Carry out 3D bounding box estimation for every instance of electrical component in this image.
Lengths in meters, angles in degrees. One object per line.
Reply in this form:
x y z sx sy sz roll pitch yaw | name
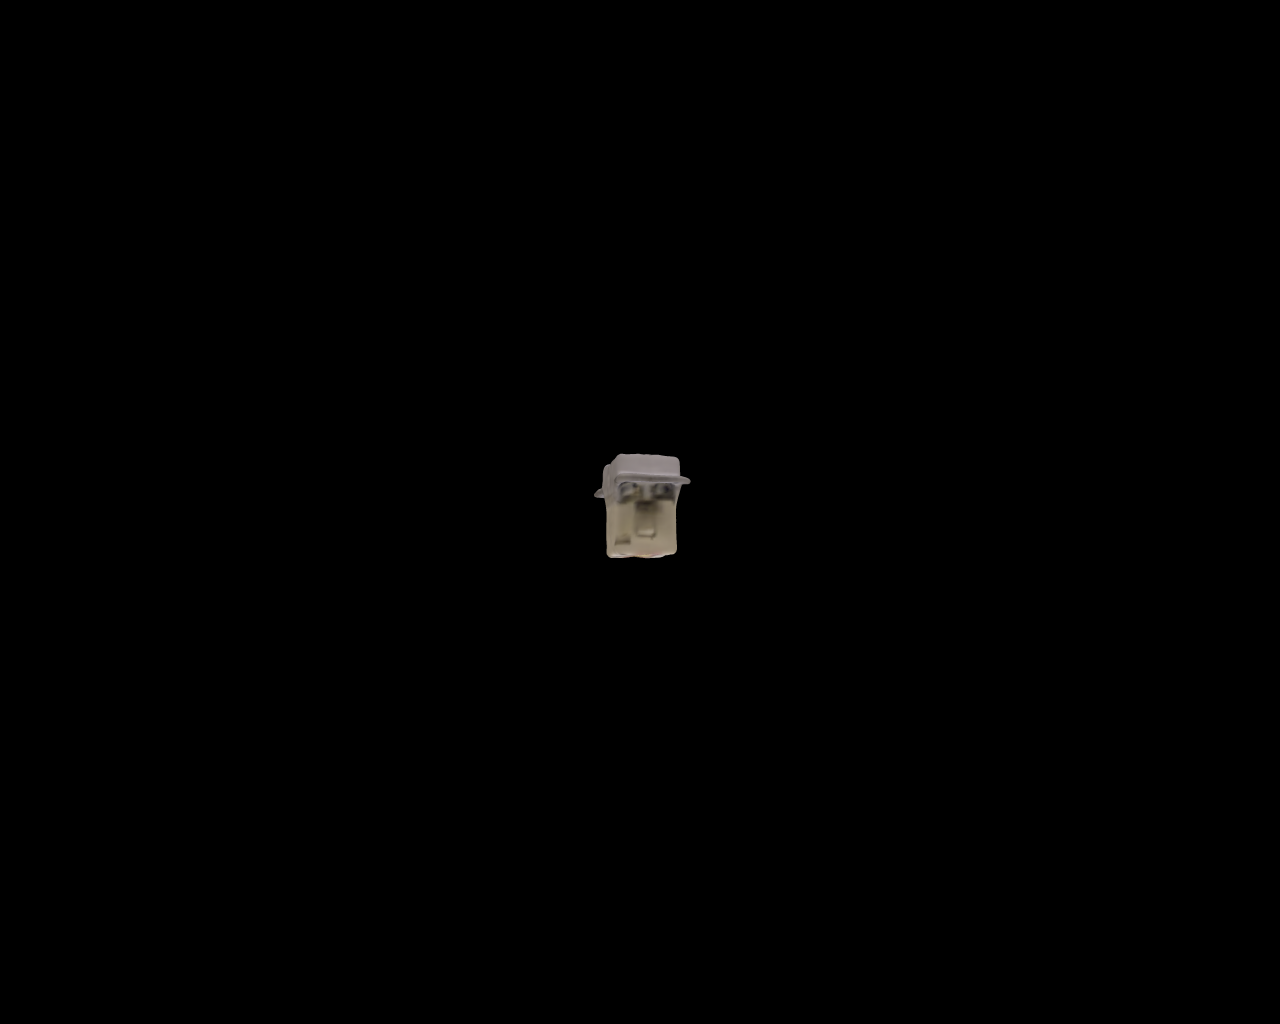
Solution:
0.001 -0.003 0.650 0.042 0.063 0.081 1 -7 -11 | electrical component
